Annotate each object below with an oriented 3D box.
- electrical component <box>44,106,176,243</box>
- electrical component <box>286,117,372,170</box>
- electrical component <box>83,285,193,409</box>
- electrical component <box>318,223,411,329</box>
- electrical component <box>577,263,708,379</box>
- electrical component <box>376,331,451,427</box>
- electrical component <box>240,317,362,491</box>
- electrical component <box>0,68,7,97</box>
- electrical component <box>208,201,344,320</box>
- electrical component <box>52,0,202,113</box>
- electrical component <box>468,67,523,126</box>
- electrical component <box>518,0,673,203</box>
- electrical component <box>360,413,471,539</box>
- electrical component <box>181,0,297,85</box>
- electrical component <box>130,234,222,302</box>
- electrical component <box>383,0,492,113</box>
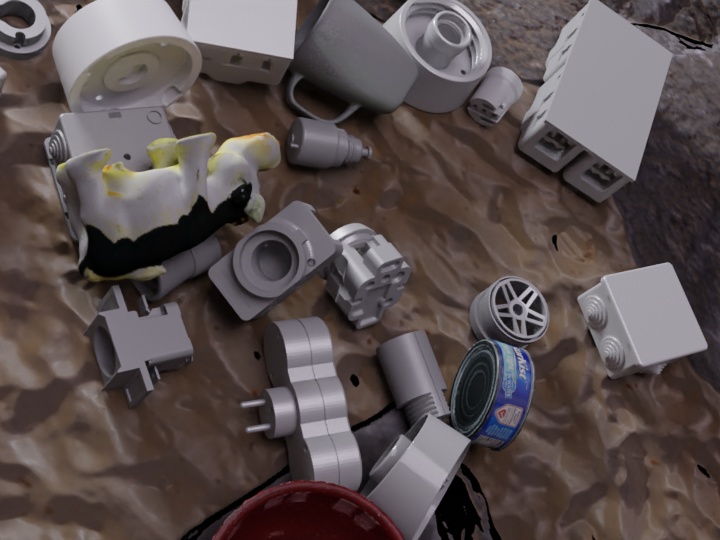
[{"bbox_3d":[-0.183,-0.075,0.820,0.100,0.048,0.099,-11,72,-31],"label":"electrical component"},{"bbox_3d":[-0.027,-0.106,0.922,0.078,0.040,0.040,7,63,-25],"label":"electrical component"},{"bbox_3d":[-0.158,0.053,0.775,0.064,0.042,0.081,-12,73,-33],"label":"electrical component"},{"bbox_3d":[0.000,0.000,0.867,0.058,0.078,0.057,-18,55,-33],"label":"electrical component"},{"bbox_3d":[0.258,0.048,0.991,0.100,0.048,0.099,-10,72,-31],"label":"electrical component"},{"bbox_3d":[0.046,0.094,0.861,0.043,0.043,0.081,-11,72,-31],"label":"electrical component"},{"bbox_3d":[-0.052,0.104,0.798,0.074,0.052,0.138,-6,69,-24],"label":"electrical component"},{"bbox_3d":[-0.297,-0.153,0.781,0.066,0.077,0.047,42,55,-3],"label":"electrical component"},{"bbox_3d":[-0.064,-0.007,0.817,0.089,0.056,0.050,-38,86,5],"label":"electrical component"},{"bbox_3d":[-0.184,-0.168,0.832,0.108,0.108,0.060,-16,69,-33],"label":"electrical component"},{"bbox_3d":[0.129,-0.166,1.034,0.040,0.040,0.046,40,60,-5],"label":"electrical component"},{"bbox_3d":[0.235,-0.169,1.078,0.105,0.060,0.186,32,56,-10],"label":"electrical component"},{"bbox_3d":[0.043,0.158,0.798,0.064,0.099,0.099,39,54,2],"label":"electrical component"},{"bbox_3d":[-0.102,-0.240,0.914,0.089,0.062,0.150,7,73,-16],"label":"electrical component"},{"bbox_3d":[-0.138,-0.008,0.816,0.065,0.044,0.044,-27,81,-40],"label":"electrical component"},{"bbox_3d":[0.073,-0.210,1.013,0.108,0.060,0.108,12,62,-23],"label":"electrical component"}]
